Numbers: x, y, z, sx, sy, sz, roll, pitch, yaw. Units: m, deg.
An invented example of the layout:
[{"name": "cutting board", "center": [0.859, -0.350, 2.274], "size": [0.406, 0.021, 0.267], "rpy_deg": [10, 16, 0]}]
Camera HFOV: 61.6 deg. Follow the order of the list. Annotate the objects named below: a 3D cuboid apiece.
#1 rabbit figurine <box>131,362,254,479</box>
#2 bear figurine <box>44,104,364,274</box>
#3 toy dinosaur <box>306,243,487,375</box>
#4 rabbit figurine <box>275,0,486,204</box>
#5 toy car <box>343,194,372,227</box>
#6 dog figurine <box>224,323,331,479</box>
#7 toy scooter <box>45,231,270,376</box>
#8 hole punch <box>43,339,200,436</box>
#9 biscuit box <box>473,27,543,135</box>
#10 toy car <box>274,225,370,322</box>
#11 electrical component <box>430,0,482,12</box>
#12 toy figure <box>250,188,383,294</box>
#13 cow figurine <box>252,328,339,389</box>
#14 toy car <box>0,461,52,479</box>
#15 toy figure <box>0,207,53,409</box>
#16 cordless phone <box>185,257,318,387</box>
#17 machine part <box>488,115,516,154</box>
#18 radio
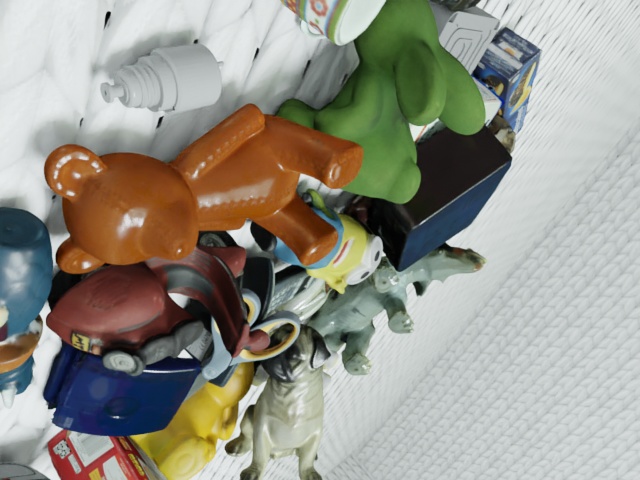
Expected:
[{"name": "rabbit figurine", "center": [-0.147, 0.217, 0.691], "size": [0.173, 0.122, 0.162], "rpy_deg": [-48, 159, -22]}, {"name": "bear figurine", "center": [-0.080, -0.027, 0.390], "size": [0.196, 0.132, 0.120], "rpy_deg": [-31, 147, -46]}, {"name": "toy dinosaur", "center": [0.065, 0.108, 0.874], "size": [0.405, 0.131, 0.192], "rpy_deg": [-39, -171, 20]}, {"name": "rabbit figurine", "center": [0.049, -0.126, 0.447], "size": [0.121, 0.159, 0.170], "rpy_deg": [-9, 123, -41]}, {"name": "toy car", "center": [0.107, -0.072, 0.728], "size": [0.202, 0.053, 0.089], "rpy_deg": [-24, 164, -32]}, {"name": "dog figurine", "center": [-0.043, 0.190, 0.687], "size": [0.121, 0.172, 0.190], "rpy_deg": [9, 90, -24]}, {"name": "toy scooter", "center": [-0.119, 0.058, 0.449], "size": [0.184, 0.135, 0.075], "rpy_deg": [-23, 149, -42]}, {"name": "hole punch", "center": [-0.190, 0.135, 0.519], "size": [0.116, 0.092, 0.142], "rpy_deg": [-8, 141, -50]}, {"name": "biscuit box", "center": [0.256, -0.202, 0.759], "size": [0.059, 0.063, 0.202], "rpy_deg": [-44, 157, -3]}, {"name": "toy car", "center": [0.018, 0.039, 0.754], "size": [0.202, 0.056, 0.073], "rpy_deg": [-39, 156, -15]}, {"name": "electrical component", "center": [0.112, -0.236, 0.448], "size": [0.102, 0.078, 0.045], "rpy_deg": [-24, 169, -42]}, {"name": "toy figure", "center": [0.001, -0.005, 0.609], "size": [0.180, 0.089, 0.082], "rpy_deg": [19, 129, -44]}, {"name": "cow figurine", "center": [-0.062, 0.168, 0.768], "size": [0.167, 0.098, 0.068], "rpy_deg": [-18, -151, 39]}, {"name": "toy car", "center": [-0.306, 0.258, 0.495], "size": [0.161, 0.103, 0.109], "rpy_deg": [-1, 130, -46]}, {"name": "toy figure", "center": [-0.215, 0.050, 0.365], "size": [0.154, 0.058, 0.064], "rpy_deg": [-65, 173, 31]}, {"name": "cordless phone", "center": [-0.069, 0.079, 0.645], "size": [0.184, 0.089, 0.146], "rpy_deg": [-20, 145, -55]}, {"name": "machine part", "center": [0.233, -0.120, 0.805], "size": [0.079, 0.079, 0.243], "rpy_deg": [-44, 169, -4]}, {"name": "radio", "center": [0.130, -0.043, 0.631], "size": [0.131, 0.073, 0.229], "rpy_deg": [-33, 164, -5]}]
